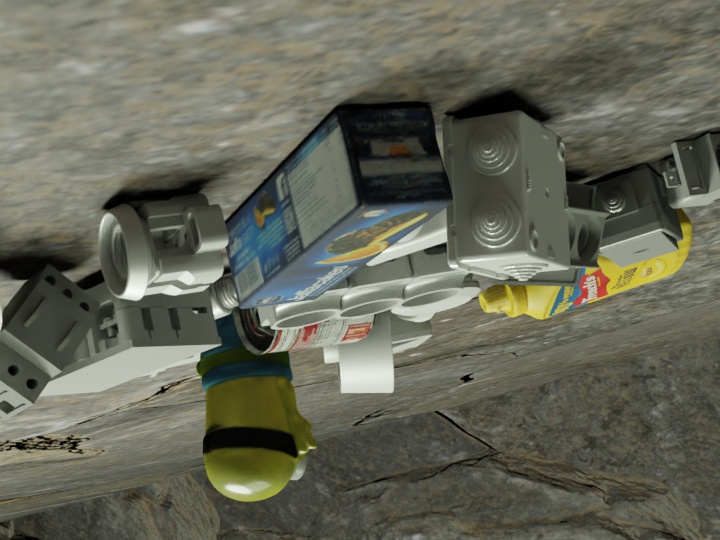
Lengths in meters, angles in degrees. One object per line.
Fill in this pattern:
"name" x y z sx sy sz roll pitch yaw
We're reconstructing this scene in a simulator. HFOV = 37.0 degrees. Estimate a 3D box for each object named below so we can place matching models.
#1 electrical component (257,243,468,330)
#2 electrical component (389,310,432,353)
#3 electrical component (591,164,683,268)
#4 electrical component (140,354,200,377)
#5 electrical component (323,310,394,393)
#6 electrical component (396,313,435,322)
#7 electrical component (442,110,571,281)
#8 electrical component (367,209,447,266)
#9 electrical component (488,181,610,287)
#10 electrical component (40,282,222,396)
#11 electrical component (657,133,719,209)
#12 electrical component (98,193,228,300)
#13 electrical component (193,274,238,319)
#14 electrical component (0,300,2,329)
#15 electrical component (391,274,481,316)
"electrical component" 0.000 0.000 0.816 0.150 0.061 0.089 -9 167 -19
"electrical component" 0.032 0.057 1.110 0.096 0.061 0.061 -10 167 -16
"electrical component" 0.215 -0.041 0.860 0.062 0.061 0.096 -19 167 24
"electrical component" -0.177 0.068 0.984 0.064 0.042 0.081 -10 168 -21
"electrical component" -0.005 0.064 1.002 0.060 0.108 0.108 -6 167 -4
"electrical component" 0.048 0.027 1.033 0.043 0.043 0.062 -20 165 27
"electrical component" 0.089 -0.043 0.637 0.048 0.099 0.100 -5 172 27
"electrical component" 0.028 -0.037 0.721 0.077 0.044 0.079 -18 167 21
"electrical component" 0.125 -0.030 0.792 0.063 0.078 0.121 14 -172 38
"electrical component" -0.194 0.048 0.828 0.150 0.061 0.089 -22 165 35
"electrical component" 0.264 -0.074 0.811 0.081 0.042 0.064 -7 170 -25
"electrical component" -0.121 -0.013 0.645 0.057 0.058 0.078 -9 167 -32
"electrical component" -0.110 0.019 0.853 0.061 0.035 0.035 -20 166 17
"electrical component" -0.249 0.015 0.647 0.056 0.050 0.089 -8 166 -24
"electrical component" 0.062 0.008 0.941 0.080 0.051 0.080 -13 168 -3
